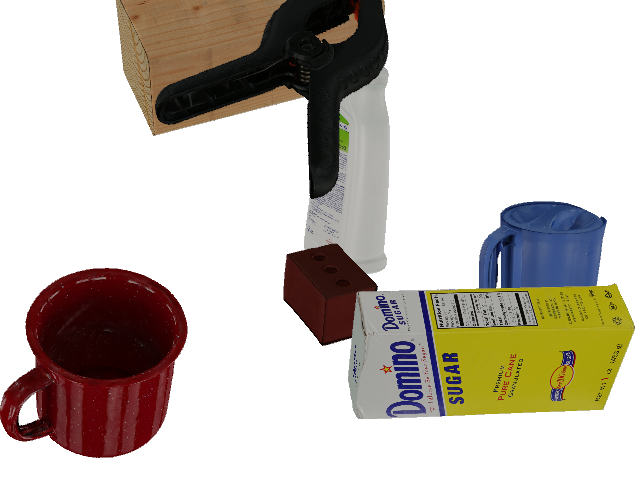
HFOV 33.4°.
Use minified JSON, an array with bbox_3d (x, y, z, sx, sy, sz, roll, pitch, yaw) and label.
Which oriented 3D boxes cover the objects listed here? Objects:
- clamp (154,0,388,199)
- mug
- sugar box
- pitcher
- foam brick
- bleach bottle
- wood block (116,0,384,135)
[{"bbox_3d":[-0.003,-0.099,0.654,0.120,0.171,0.039,38,-26,14],"label":"clamp"},{"bbox_3d":[-0.139,0.083,0.642,0.093,0.082,0.117,37,47,24],"label":"mug"},{"bbox_3d":[0.109,0.076,0.713,0.176,0.093,0.048,-4,45,-6],"label":"sugar box"},{"bbox_3d":[0.288,0.079,1.398,0.149,0.243,0.144,6,20,16],"label":"pitcher"},{"bbox_3d":[0.008,0.046,0.936,0.052,0.051,0.078,-14,35,-25],"label":"foam brick"},{"bbox_3d":[0.038,-0.096,1.157,0.067,0.251,0.103,-8,25,-35],"label":"bleach bottle"},{"bbox_3d":[-0.059,-0.173,0.910,0.205,0.090,0.091,-17,-35,-17],"label":"wood block"}]
